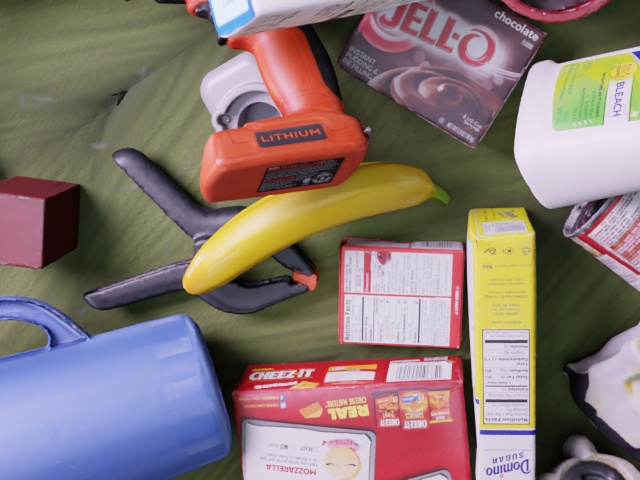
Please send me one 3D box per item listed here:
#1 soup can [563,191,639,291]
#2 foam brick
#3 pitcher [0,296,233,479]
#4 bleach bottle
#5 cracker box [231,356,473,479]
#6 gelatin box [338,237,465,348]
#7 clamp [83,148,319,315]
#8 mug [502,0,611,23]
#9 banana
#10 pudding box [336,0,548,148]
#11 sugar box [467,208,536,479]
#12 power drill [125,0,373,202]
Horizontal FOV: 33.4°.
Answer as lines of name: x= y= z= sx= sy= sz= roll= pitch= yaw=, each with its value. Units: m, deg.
soup can: x=0.225 y=0.000 z=0.715 sx=0.102 sy=0.068 sz=0.068 roll=36 pitch=104 yaw=-2
foam brick: x=-0.209 y=-0.013 z=0.765 sx=0.053 sy=0.078 sz=0.051 roll=7 pitch=101 yaw=6
pitcher: x=-0.192 y=0.124 z=0.739 sx=0.242 sy=0.145 sz=0.149 roll=-17 pitch=140 yaw=-11
bleach bottle: x=0.244 y=-0.087 z=0.628 sx=0.251 sy=0.102 sz=0.068 roll=-12 pitch=133 yaw=35
cracker box: x=0.032 y=0.195 z=0.781 sx=0.164 sy=0.072 sz=0.214 roll=-5 pitch=102 yaw=9
gelatin box: x=0.058 y=0.037 z=0.765 sx=0.089 sy=0.030 sz=0.073 roll=2 pitch=103 yaw=6
clamp: x=-0.084 y=-0.001 z=0.771 sx=0.171 sy=0.039 sz=0.120 roll=5 pitch=106 yaw=0
mug: x=0.140 y=-0.195 z=0.677 sx=0.093 sy=0.081 sz=0.117 roll=-41 pitch=94 yaw=13
banana: x=-0.005 y=-0.013 z=0.723 sx=0.197 sy=0.037 sz=0.069 roll=-18 pitch=135 yaw=-2
pudding box: x=0.081 y=-0.129 z=0.721 sx=0.113 sy=0.039 sz=0.090 roll=31 pitch=103 yaw=-1
sugar box: x=0.125 y=0.072 z=0.731 sx=0.048 sy=0.093 sz=0.176 roll=-4 pitch=102 yaw=8
power drill: x=-0.056 y=-0.120 z=0.669 sx=0.184 sy=0.057 sz=0.188 roll=-9 pitch=71 yaw=-16
